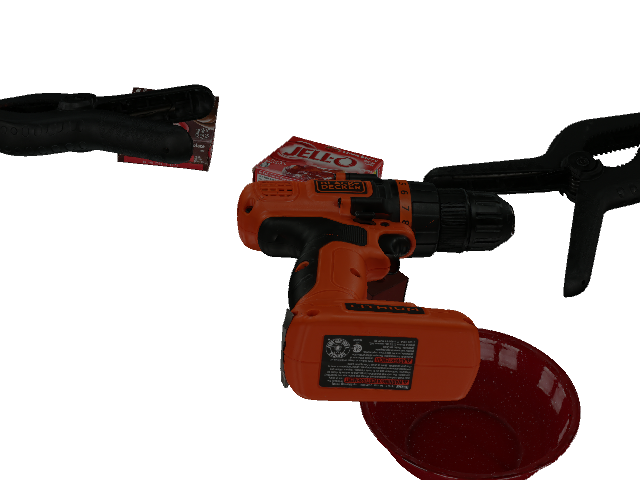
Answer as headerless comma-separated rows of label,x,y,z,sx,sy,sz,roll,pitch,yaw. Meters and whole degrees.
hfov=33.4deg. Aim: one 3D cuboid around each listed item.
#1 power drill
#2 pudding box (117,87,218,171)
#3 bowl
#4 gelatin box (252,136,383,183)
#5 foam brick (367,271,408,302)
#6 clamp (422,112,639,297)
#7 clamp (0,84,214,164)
power drill,0.042,0.020,0.644,0.184,0.057,0.187,0,29,-4
pudding box,-0.150,-0.112,1.059,0.090,0.039,0.113,7,28,-5
bowl,0.109,0.135,0.798,0.162,0.055,0.162,0,36,0
gelatin box,-0.002,-0.054,0.899,0.089,0.030,0.073,18,33,21
foam brick,0.041,0.046,1.063,0.052,0.051,0.078,-25,47,-35
clamp,0.210,-0.042,0.848,0.209,0.036,0.165,-25,49,-20
clamp,-0.154,-0.083,0.730,0.171,0.039,0.120,5,18,9
